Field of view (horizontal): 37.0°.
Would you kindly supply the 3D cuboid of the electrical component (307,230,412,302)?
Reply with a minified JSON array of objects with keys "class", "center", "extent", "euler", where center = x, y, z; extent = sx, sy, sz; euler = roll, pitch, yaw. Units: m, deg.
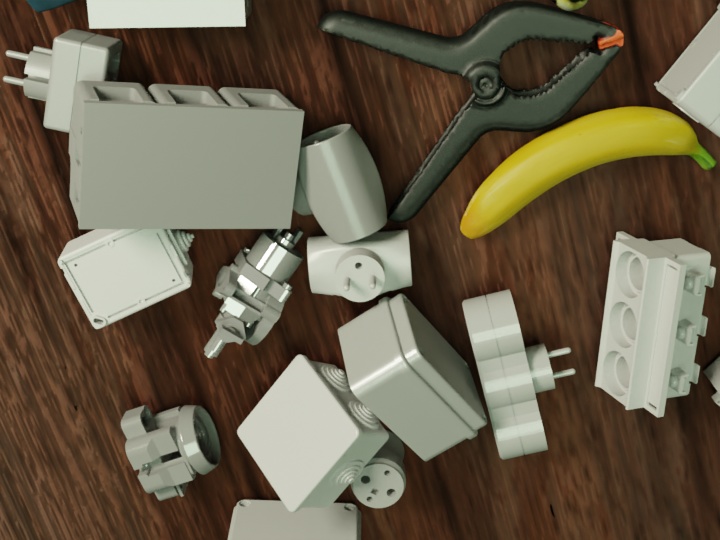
[{"class":"electrical component","center":[0.000,0.000,0.804],"extent":[0.077,0.079,0.044],"euler":[-4,110,2]}]

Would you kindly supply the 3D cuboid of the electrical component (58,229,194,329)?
[{"class":"electrical component","center":[-0.170,-0.008,0.816],"extent":[0.096,0.061,0.061],"euler":[-25,108,1]}]

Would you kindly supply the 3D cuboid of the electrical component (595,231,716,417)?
[{"class":"electrical component","center":[0.226,0.039,0.825],"extent":[0.063,0.079,0.121],"euler":[-6,112,-21]}]

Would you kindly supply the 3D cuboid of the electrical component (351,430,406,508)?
[{"class":"electrical component","center":[0.015,0.161,0.876],"extent":[0.045,0.055,0.045],"euler":[0,110,0]}]

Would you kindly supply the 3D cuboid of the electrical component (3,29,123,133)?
[{"class":"electrical component","center":[-0.217,-0.138,0.772],"extent":[0.077,0.047,0.065],"euler":[12,110,-4]}]

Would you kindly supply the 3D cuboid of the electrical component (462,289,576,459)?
[{"class":"electrical component","center":[0.132,0.079,0.847],"extent":[0.074,0.052,0.138],"euler":[-14,110,6]}]

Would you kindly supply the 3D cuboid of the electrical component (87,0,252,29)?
[{"class":"electrical component","center":[-0.131,-0.261,0.720],"extent":[0.105,0.060,0.186],"euler":[-1,110,1]}]

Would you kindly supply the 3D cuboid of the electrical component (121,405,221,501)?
[{"class":"electrical component","center":[-0.149,0.142,0.870],"extent":[0.057,0.058,0.078],"euler":[-19,109,10]}]

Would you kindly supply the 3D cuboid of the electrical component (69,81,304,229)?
[{"class":"electrical component","center":[-0.124,-0.081,0.758],"extent":[0.150,0.061,0.089],"euler":[-1,114,-22]}]

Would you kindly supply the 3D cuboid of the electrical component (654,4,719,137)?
[{"class":"electrical component","center":[0.268,-0.145,0.759],"extent":[0.061,0.061,0.096],"euler":[34,107,-11]}]

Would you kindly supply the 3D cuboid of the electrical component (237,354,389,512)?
[{"class":"electrical component","center":[-0.036,0.129,0.846],"extent":[0.099,0.099,0.048],"euler":[-51,145,16]}]

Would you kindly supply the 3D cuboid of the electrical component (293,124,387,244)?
[{"class":"electrical component","center":[-0.028,-0.061,0.797],"extent":[0.079,0.043,0.077],"euler":[-7,113,37]}]

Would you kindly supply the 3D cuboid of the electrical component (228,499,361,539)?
[{"class":"electrical component","center":[-0.054,0.241,0.878],"extent":[0.109,0.108,0.056],"euler":[2,113,0]}]

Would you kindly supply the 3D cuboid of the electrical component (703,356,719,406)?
[{"class":"electrical component","center":[0.325,0.118,0.807],"extent":[0.089,0.150,0.061],"euler":[40,104,-13]}]

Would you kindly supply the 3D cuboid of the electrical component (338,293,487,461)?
[{"class":"electrical component","center":[0.041,0.081,0.820],"extent":[0.057,0.078,0.113],"euler":[-32,127,14]}]
